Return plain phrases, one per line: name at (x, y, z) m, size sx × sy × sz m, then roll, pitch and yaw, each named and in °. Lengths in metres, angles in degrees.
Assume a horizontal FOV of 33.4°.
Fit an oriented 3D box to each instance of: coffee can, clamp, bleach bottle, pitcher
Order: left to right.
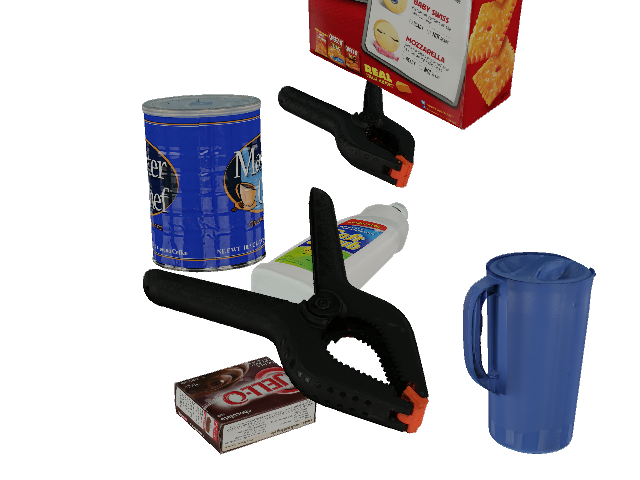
coffee can at (-0.101, -0.053, 0.941) m, size 0.103 × 0.140 × 0.103 m, roll -1°, pitch 14°, yaw 0°
clamp at (-0.011, 0.056, 0.732) m, size 0.164 × 0.036 × 0.210 m, roll -23°, pitch 53°, yaw -25°
bleach bottle at (0.027, 0.015, 1.316) m, size 0.103 × 0.068 × 0.250 m, roll 17°, pitch 35°, yaw 29°
clamp at (0.032, -0.113, 1.075) m, size 0.120 × 0.039 × 0.171 m, roll -10°, pitch 40°, yaw -18°
pitcher at (0.264, 0.144, 1.358) m, size 0.149 × 0.243 × 0.144 m, roll 5°, pitch 16°, yaw 18°

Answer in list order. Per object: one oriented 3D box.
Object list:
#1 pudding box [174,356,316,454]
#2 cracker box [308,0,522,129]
pudding box at (-0.073, 0.159, 1.043) m, size 0.113 × 0.039 × 0.090 m, roll -15°, pitch 27°, yaw -33°
cracker box at (0.069, -0.212, 0.788) m, size 0.164 × 0.214 × 0.072 m, roll 33°, pitch 52°, yaw 31°
